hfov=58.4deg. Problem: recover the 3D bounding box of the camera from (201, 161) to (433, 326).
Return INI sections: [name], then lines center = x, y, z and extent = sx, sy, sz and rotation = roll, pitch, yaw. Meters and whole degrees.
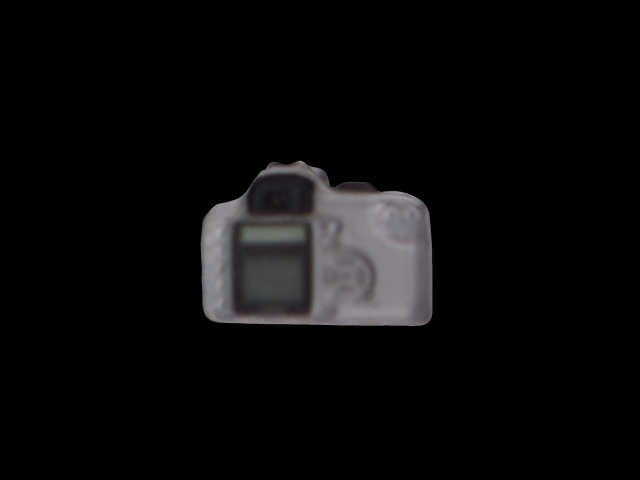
[camera]
center = 0.004, 0.001, 0.400
extent = 0.143, 0.101, 0.137
rotation = 0, 0, 8
